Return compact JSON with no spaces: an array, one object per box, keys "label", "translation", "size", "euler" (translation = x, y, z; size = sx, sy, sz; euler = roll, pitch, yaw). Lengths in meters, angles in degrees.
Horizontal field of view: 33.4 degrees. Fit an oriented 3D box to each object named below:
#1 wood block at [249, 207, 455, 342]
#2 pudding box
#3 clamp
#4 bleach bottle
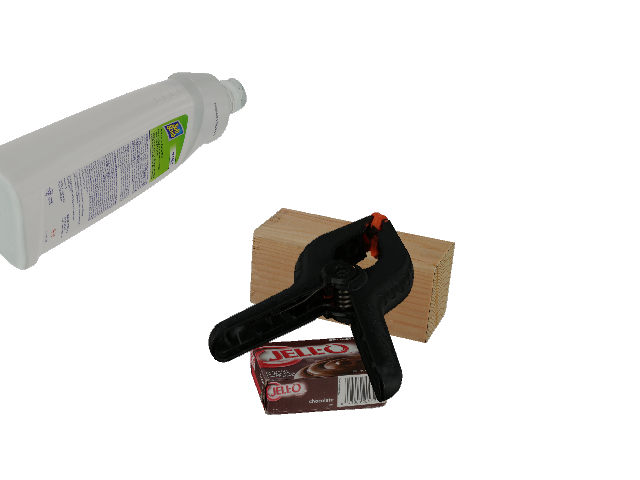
[{"label":"wood block","translation":[0.034,0.036,1.187],"size":[0.206,0.091,0.090],"euler":[12,24,17]},{"label":"pudding box","translation":[-0.003,0.121,0.971],"size":[0.113,0.039,0.090],"euler":[-1,17,-12]},{"label":"clamp","translation":[0.021,0.039,0.682],"size":[0.120,0.039,0.171],"euler":[22,42,20]},{"label":"bleach bottle","translation":[-0.165,-0.075,0.905],"size":[0.250,0.103,0.068],"euler":[-31,60,-34]}]
